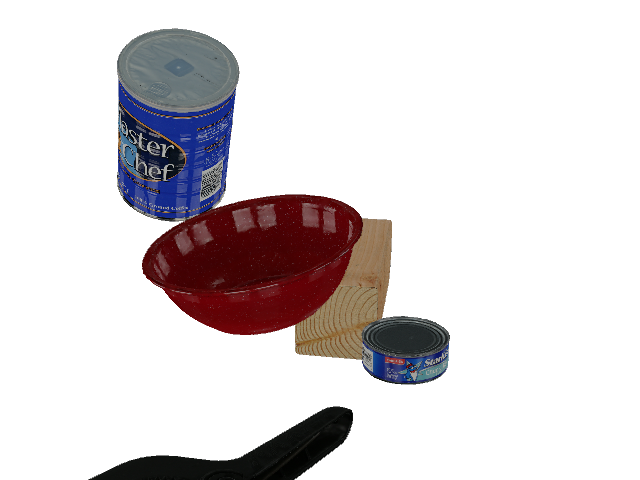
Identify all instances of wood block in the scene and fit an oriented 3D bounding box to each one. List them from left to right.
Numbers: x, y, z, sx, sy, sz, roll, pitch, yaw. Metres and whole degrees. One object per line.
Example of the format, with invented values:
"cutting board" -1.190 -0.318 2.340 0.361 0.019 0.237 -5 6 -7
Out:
"wood block" 0.031 0.050 1.250 0.091 0.090 0.206 4 23 7

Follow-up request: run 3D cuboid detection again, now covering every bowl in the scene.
"bowl" -0.044 0.023 0.777 0.162 0.055 0.162 -10 24 4

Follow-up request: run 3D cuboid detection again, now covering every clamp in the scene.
"clamp" -0.048 0.139 0.572 0.209 0.036 0.165 0 19 -13

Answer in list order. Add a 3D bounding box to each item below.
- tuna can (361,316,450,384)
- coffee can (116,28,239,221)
"tuna can" 0.083 0.107 1.041 0.086 0.034 0.086 0 21 0
"coffee can" -0.129 -0.101 0.949 0.102 0.103 0.140 0 -41 -11
